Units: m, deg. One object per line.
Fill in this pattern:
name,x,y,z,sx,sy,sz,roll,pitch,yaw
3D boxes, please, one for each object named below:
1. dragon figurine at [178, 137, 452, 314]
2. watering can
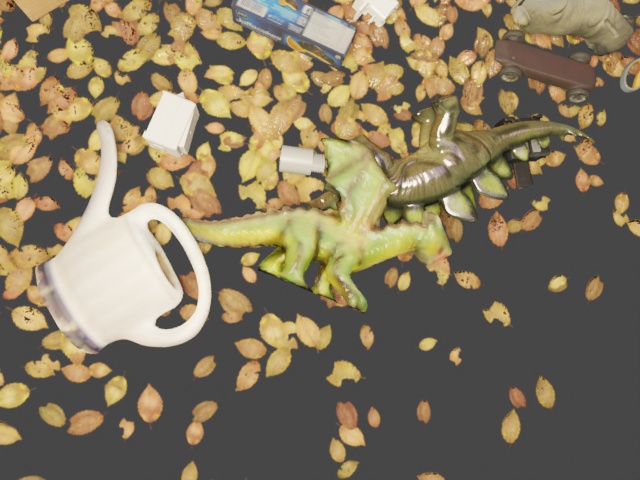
dragon figurine,0.002,-0.039,0.781,0.411,0.122,0.243,24,87,3
watering can,-0.308,0.014,0.756,0.225,0.103,0.348,-32,87,-8
